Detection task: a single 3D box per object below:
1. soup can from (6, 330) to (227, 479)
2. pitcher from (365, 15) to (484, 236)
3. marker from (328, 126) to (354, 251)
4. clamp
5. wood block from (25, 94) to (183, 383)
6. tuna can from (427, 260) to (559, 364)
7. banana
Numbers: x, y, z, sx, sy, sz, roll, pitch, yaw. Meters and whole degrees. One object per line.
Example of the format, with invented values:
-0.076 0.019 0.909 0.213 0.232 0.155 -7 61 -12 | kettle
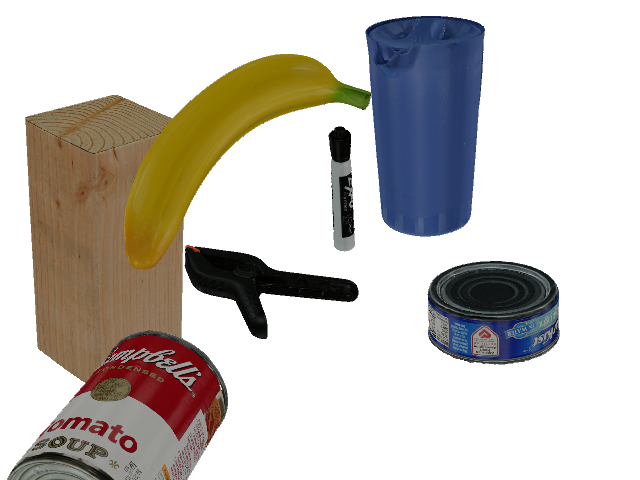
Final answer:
-0.094 0.098 0.506 0.069 0.068 0.102 0 27 20 | soup can
0.130 -0.137 1.249 0.149 0.243 0.145 -5 26 -4 | pitcher
0.019 -0.044 0.917 0.020 0.121 0.020 -2 37 1 | marker
-0.085 0.051 1.208 0.210 0.036 0.164 18 24 29 | clamp
-0.171 0.001 0.853 0.090 0.206 0.090 26 34 36 | wood block
0.113 0.045 0.697 0.086 0.034 0.086 -4 23 2 | tuna can
-0.056 -0.062 0.643 0.197 0.070 0.037 -40 -22 -26 | banana
